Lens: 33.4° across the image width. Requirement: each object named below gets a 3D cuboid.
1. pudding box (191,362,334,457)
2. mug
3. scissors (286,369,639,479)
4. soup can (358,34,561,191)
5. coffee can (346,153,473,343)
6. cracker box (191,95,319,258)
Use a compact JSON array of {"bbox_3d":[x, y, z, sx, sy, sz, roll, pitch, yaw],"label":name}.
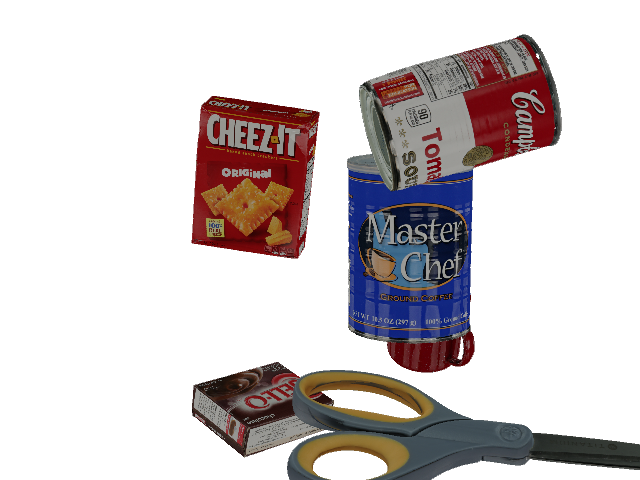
[{"bbox_3d":[-0.057,0.165,1.057,0.113,0.039,0.090,-13,29,-40],"label":"pudding box"},{"bbox_3d":[0.124,0.097,1.175,0.093,0.081,0.117,-24,40,-35],"label":"mug"},{"bbox_3d":[0.073,0.101,0.481,0.202,0.016,0.096,13,32,22],"label":"scissors"},{"bbox_3d":[0.080,-0.075,0.627,0.102,0.068,0.068,-17,1,-4],"label":"soup can"},{"bbox_3d":[0.073,0.003,0.873,0.103,0.140,0.103,0,10,0],"label":"coffee can"},{"bbox_3d":[-0.097,-0.090,1.554,0.164,0.214,0.072,9,22,7],"label":"cracker box"}]
